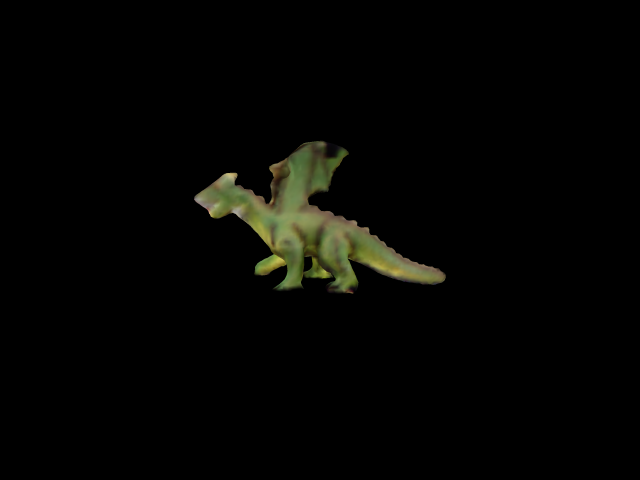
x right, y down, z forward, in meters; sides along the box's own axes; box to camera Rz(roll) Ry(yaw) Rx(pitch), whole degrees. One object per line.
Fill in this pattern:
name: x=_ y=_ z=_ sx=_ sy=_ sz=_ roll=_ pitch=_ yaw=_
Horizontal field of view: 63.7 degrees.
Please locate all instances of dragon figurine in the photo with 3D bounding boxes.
dragon figurine: x=0.003 y=-0.043 z=0.850 sx=0.410 sy=0.242 sz=0.122 roll=0 pitch=4 yaw=-2
